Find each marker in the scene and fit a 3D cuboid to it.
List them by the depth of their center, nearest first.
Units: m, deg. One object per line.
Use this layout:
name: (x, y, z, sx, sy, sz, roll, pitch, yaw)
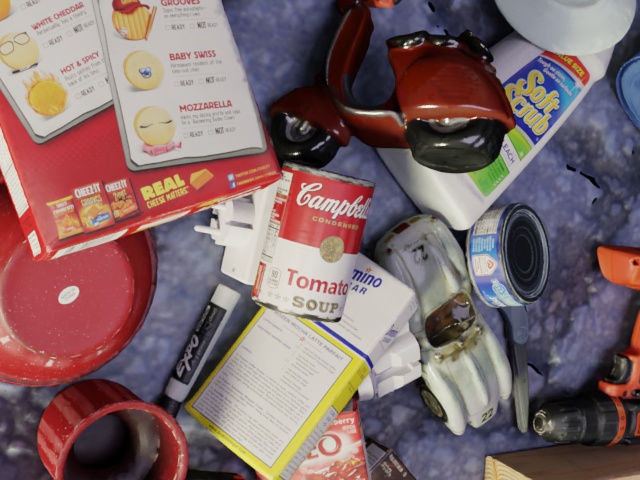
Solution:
marker: (-0.096, 0.090, 0.806, 0.020, 0.020, 0.121, 30, 85, -30)

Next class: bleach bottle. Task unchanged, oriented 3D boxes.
bleach bottle: (0.163, -0.127, 0.880, 0.250, 0.068, 0.102, -47, 117, -15)

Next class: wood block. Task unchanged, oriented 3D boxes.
wood block: (0.260, 0.243, 0.988, 0.205, 0.090, 0.091, -2, 101, -28)

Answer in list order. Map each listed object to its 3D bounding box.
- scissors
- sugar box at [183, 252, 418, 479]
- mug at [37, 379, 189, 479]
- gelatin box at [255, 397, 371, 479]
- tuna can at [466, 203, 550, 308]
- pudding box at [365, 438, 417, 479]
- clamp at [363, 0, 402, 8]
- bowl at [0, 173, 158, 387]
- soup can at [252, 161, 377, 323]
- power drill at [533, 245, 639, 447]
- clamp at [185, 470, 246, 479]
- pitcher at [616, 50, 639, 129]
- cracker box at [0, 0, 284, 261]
scissors: (0.160, 0.074, 0.943, 0.096, 0.016, 0.202, 4, 97, -28)
sugar box: (-0.012, 0.088, 0.809, 0.176, 0.093, 0.048, -51, 159, -12)
mug: (-0.157, 0.156, 0.750, 0.093, 0.082, 0.117, 36, 81, -29)
gelatin box: (-0.009, 0.167, 0.841, 0.089, 0.030, 0.073, -8, 108, 5)
tuna can: (0.156, 0.012, 0.881, 0.085, 0.034, 0.086, 10, 77, -50)
pudding box: (0.049, 0.236, 0.901, 0.090, 0.039, 0.113, -45, 117, -14)
clamp: (0.065, -0.283, 0.810, 0.164, 0.036, 0.210, 22, 90, -29)
bowl: (-0.179, 0.030, 0.729, 0.161, 0.055, 0.162, -6, 103, -27)
soup can: (-0.005, 0.001, 0.754, 0.068, 0.069, 0.102, 12, 95, -30)
power drill: (0.283, 0.100, 0.993, 0.184, 0.057, 0.188, 2, 102, -32)
clamp: (-0.129, 0.219, 0.803, 0.171, 0.039, 0.120, -37, 120, -22)
pitcher: (0.388, -0.185, 0.963, 0.145, 0.149, 0.242, 46, 74, -12)
cracker box: (-0.138, -0.111, 0.685, 0.164, 0.072, 0.214, -20, 90, -25)
